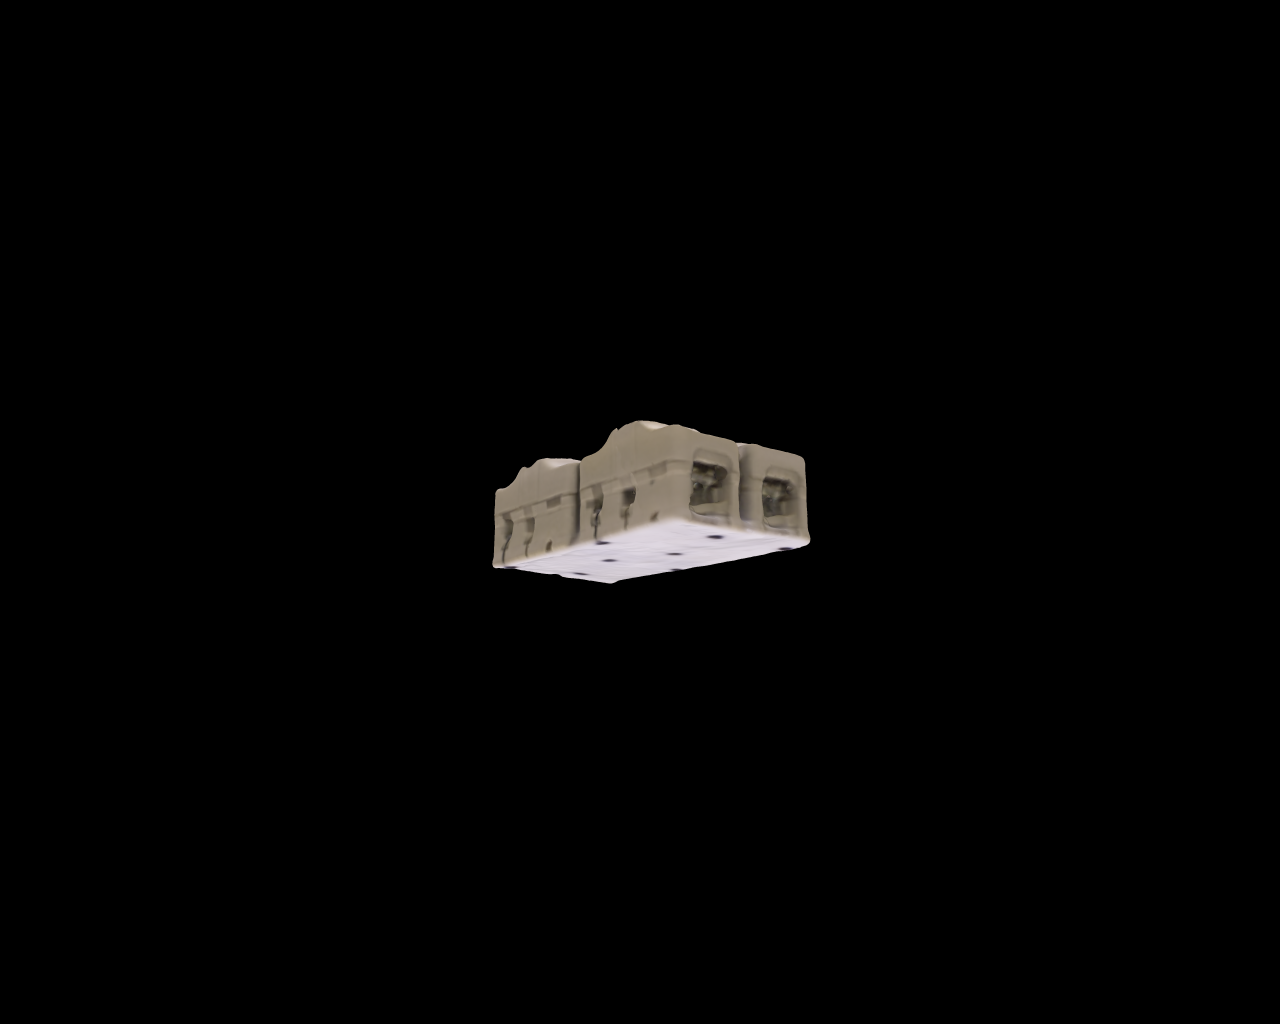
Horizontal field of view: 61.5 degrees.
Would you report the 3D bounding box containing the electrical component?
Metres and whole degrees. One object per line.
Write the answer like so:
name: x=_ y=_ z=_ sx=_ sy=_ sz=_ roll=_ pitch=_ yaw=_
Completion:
electrical component: x=0.001 y=-0.003 z=0.650 sx=0.105 sy=0.060 sz=0.186 roll=11 pitch=-17 yaw=-38
